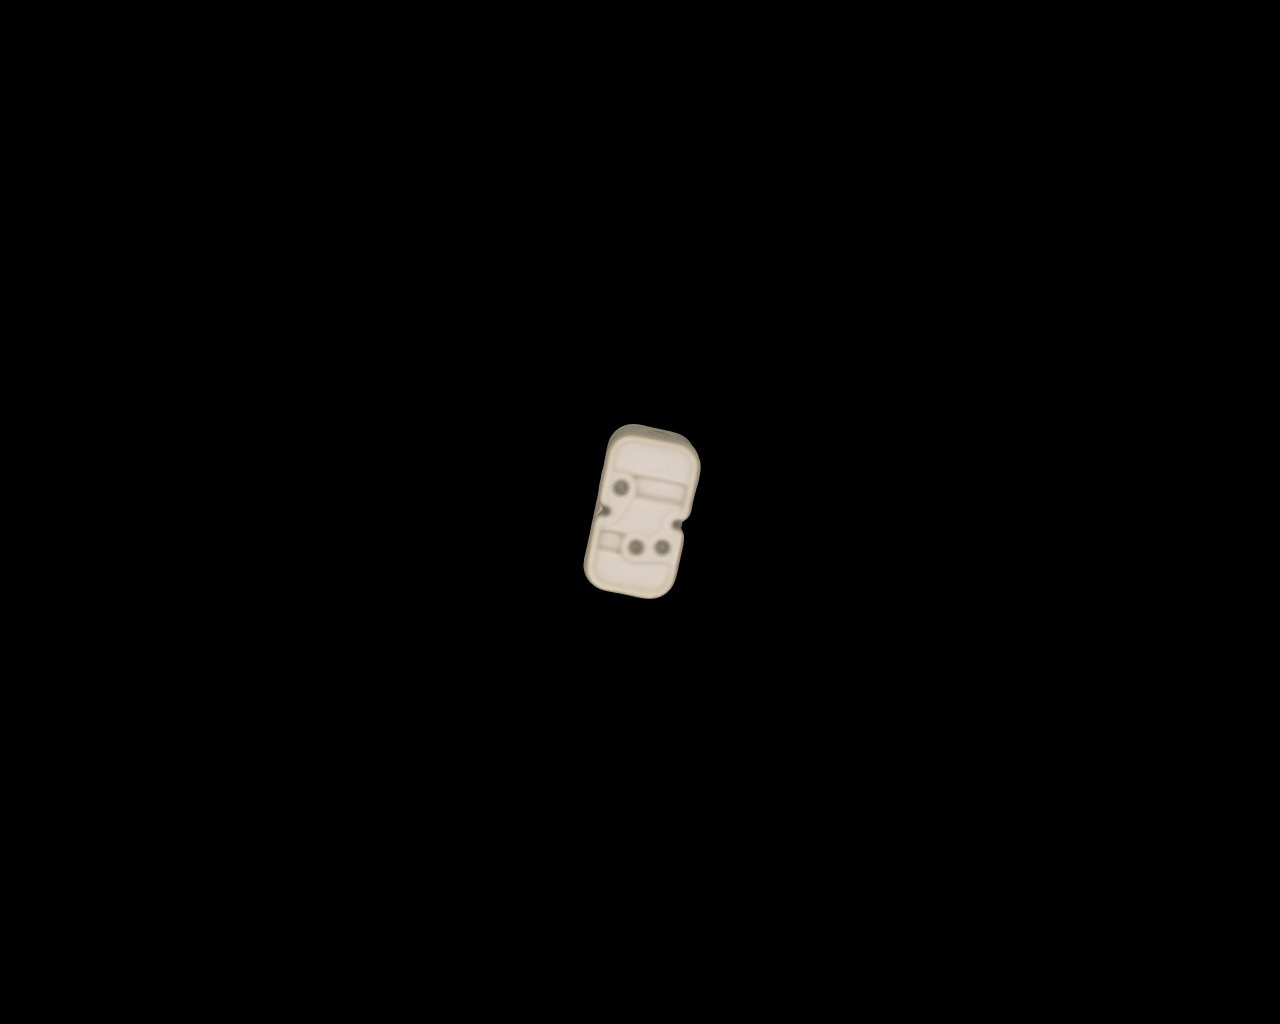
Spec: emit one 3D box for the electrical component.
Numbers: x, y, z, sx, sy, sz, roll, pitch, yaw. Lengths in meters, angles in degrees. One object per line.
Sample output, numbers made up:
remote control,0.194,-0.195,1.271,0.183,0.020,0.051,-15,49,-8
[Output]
electrical component,0.001,-0.003,0.650,0.054,0.095,0.059,11,11,-2
